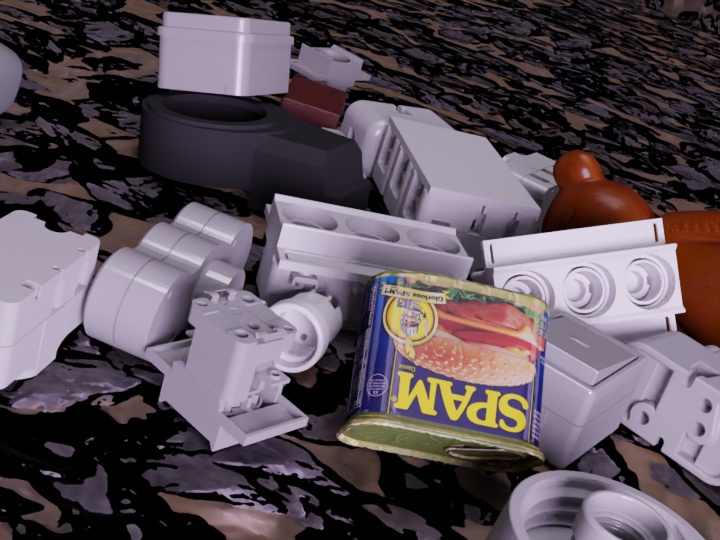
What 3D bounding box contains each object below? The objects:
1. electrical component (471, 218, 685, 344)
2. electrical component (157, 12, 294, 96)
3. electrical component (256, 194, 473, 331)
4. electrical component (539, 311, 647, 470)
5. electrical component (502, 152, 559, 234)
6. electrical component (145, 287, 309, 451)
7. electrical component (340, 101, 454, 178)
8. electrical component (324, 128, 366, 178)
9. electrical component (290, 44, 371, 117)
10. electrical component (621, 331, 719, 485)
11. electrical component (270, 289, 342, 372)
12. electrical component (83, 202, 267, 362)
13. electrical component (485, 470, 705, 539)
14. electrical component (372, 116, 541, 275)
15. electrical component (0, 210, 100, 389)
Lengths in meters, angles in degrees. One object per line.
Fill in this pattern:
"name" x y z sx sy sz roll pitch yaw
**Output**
"electrical component" 0.138 0.013 0.700 0.121 0.078 0.063 -7 0 -10
"electrical component" -0.105 -0.172 0.854 0.078 0.057 0.113 8 13 14
"electrical component" 0.000 0.000 0.675 0.121 0.063 0.078 10 25 -17
"electrical component" 0.122 0.063 0.626 0.062 0.061 0.096 31 27 28
"electrical component" 0.146 -0.067 0.933 0.056 0.050 0.089 29 26 23
"electrical component" -0.064 0.047 0.532 0.081 0.063 0.042 34 28 33
"electrical component" 0.036 -0.110 0.946 0.095 0.053 0.059 3 28 -29
"electrical component" -0.018 -0.086 0.871 0.043 0.043 0.062 -1 31 -35
"electrical component" -0.034 -0.181 1.038 0.042 0.063 0.081 34 28 33
"electrical component" 0.206 0.081 0.654 0.059 0.053 0.095 -8 35 -44
"electrical component" -0.033 0.033 0.614 0.040 0.040 0.046 22 18 10
"electrical component" -0.089 0.010 0.607 0.074 0.052 0.138 22 24 9
"electrical component" 0.106 0.132 0.468 0.108 0.060 0.108 14 24 -7
"electrical component" 0.070 -0.059 0.851 0.089 0.061 0.150 10 25 -16
"electrical component" -0.174 0.016 0.532 0.050 0.055 0.089 20 24 6
